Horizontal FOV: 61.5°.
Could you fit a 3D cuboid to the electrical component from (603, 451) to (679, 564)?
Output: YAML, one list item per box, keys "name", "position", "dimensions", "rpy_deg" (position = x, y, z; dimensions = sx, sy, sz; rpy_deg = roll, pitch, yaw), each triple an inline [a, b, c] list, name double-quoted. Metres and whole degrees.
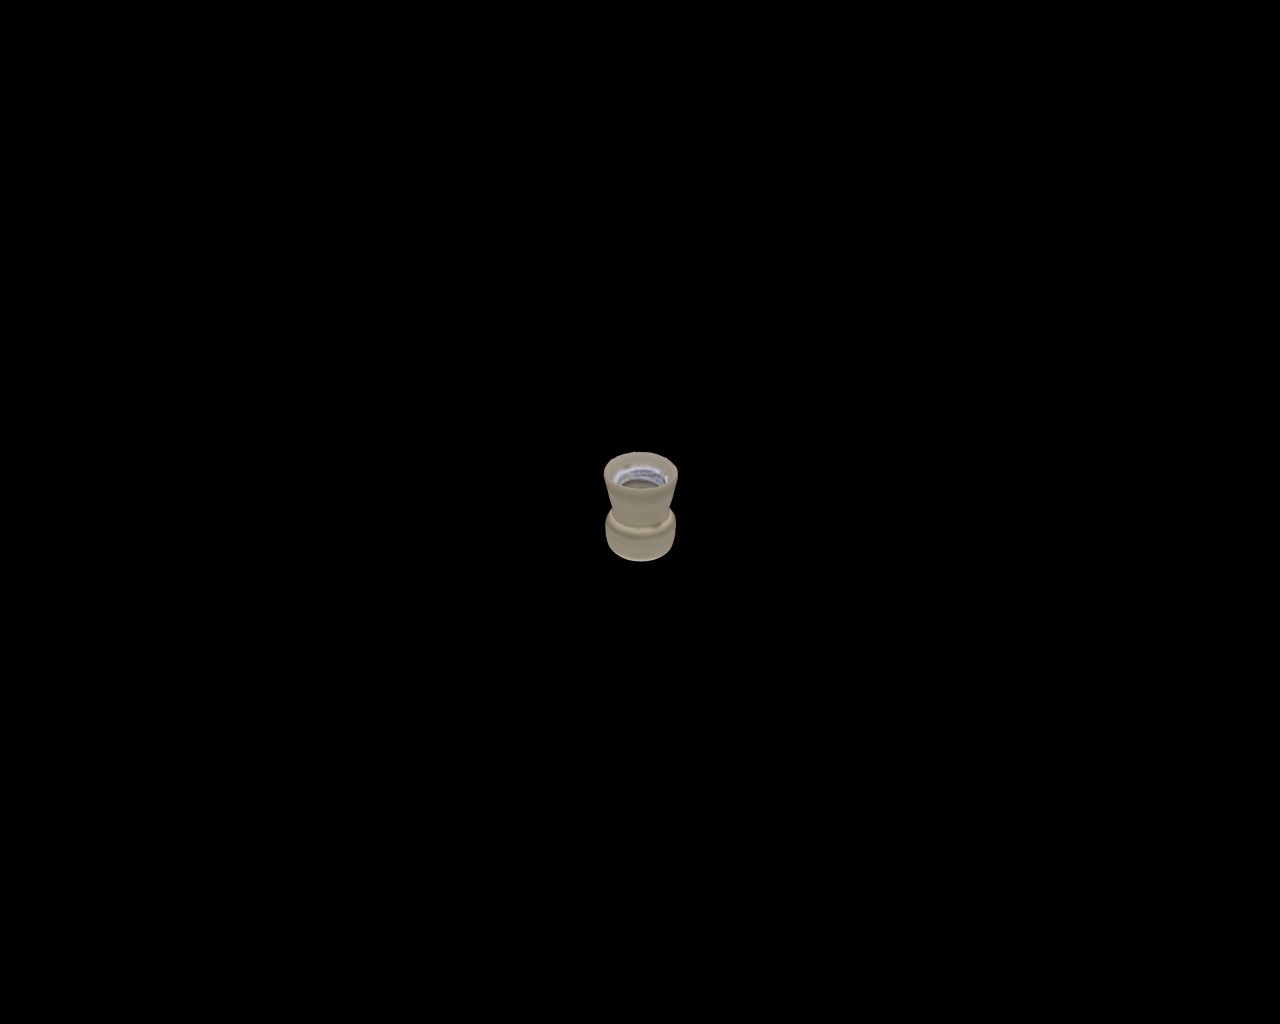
- name: "electrical component"
  position: [0.001, -0.003, 0.650]
  dimensions: [0.045, 0.055, 0.045]
  rpy_deg: [0, 34, 0]
